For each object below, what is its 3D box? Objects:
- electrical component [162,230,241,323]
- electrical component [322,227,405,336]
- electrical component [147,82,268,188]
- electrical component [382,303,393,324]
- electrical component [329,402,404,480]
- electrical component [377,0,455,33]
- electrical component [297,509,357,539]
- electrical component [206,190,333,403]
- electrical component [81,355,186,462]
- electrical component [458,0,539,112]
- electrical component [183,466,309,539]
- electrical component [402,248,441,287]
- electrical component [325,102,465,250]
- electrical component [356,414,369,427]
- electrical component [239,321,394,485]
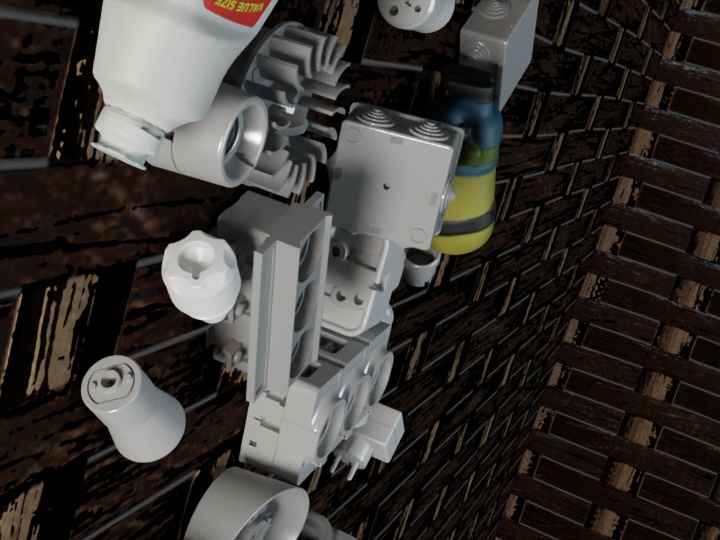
[{"bbox_3d":[-0.092,0.009,0.635,0.043,0.043,0.062,-60,162,-28],"label":"electrical component"},{"bbox_3d":[0.000,0.000,0.882,0.059,0.054,0.095,-24,132,-66],"label":"electrical component"},{"bbox_3d":[-0.081,-0.074,0.567,0.055,0.047,0.055,-56,158,-36],"label":"electrical component"},{"bbox_3d":[0.015,0.044,1.010,0.061,0.035,0.035,51,62,-73],"label":"electrical component"},{"bbox_3d":[-0.003,0.166,1.041,0.076,0.066,0.047,-61,161,-25],"label":"electrical component"},{"bbox_3d":[0.041,-0.199,0.795,0.055,0.045,0.045,-22,130,-67],"label":"electrical component"},{"bbox_3d":[-0.075,0.278,0.911,0.150,0.089,0.061,-52,156,-44],"label":"electrical component"},{"bbox_3d":[-0.060,0.014,0.700,0.078,0.063,0.121,-49,154,-48],"label":"electrical component"},{"bbox_3d":[-0.129,0.076,0.604,0.044,0.044,0.065,-62,156,-24],"label":"electrical component"},{"bbox_3d":[0.132,-0.217,1.040,0.099,0.048,0.099,-58,159,-34],"label":"electrical component"},{"bbox_3d":[-0.090,0.201,0.820,0.099,0.064,0.099,-56,159,-36],"label":"electrical component"},{"bbox_3d":[0.060,-0.009,1.078,0.040,0.040,0.046,-61,167,-26],"label":"electrical component"},{"bbox_3d":[0.024,-0.069,0.803,0.048,0.100,0.099,-62,165,-65],"label":"electrical component"},{"bbox_3d":[-0.006,0.100,0.994,0.043,0.043,0.081,-38,144,-59],"label":"electrical component"},{"bbox_3d":[-0.030,0.101,0.891,0.150,0.062,0.089,-37,143,-60],"label":"electrical component"}]
